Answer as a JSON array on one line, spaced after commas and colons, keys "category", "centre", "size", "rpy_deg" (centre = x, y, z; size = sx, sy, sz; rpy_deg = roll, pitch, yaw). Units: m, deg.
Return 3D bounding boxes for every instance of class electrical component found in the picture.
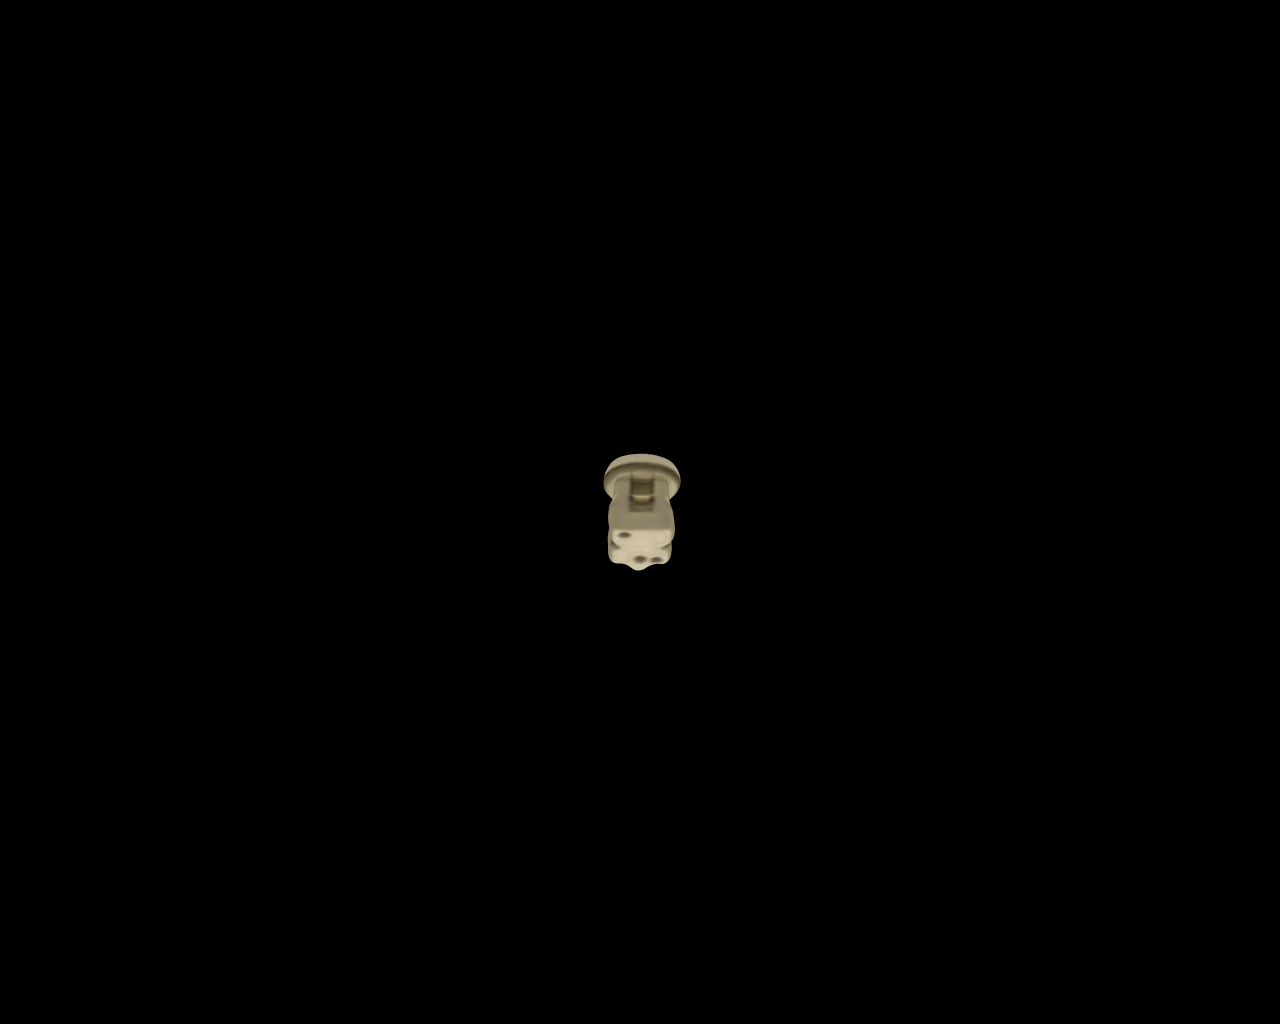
[{"category": "electrical component", "centre": [0.001, -0.003, 0.650], "size": [0.048, 0.055, 0.066], "rpy_deg": [2, -31, -3]}]
